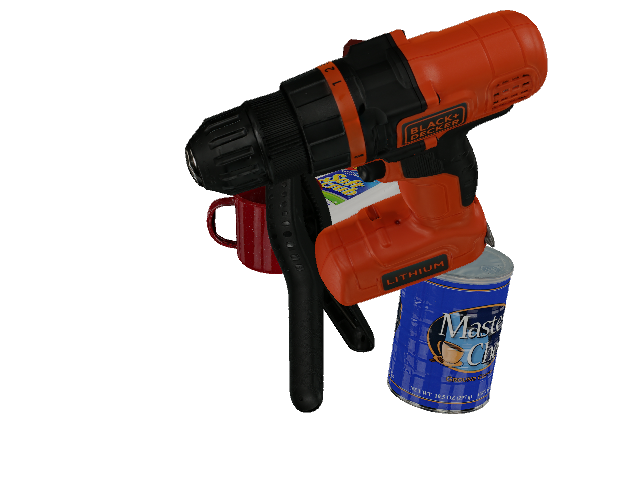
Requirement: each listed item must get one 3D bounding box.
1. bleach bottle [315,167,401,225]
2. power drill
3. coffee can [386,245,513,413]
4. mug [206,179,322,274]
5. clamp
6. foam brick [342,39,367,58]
[{"bbox_3d":[0.029,-0.055,1.344,0.103,0.068,0.250,27,43,35],"label":"bleach bottle"},{"bbox_3d":[0.028,-0.033,0.580,0.184,0.057,0.187,-18,-27,-5],"label":"power drill"},{"bbox_3d":[0.123,0.080,1.028,0.103,0.140,0.103,6,20,-2],"label":"coffee can"},{"bbox_3d":[-0.057,-0.018,1.087,0.117,0.081,0.093,-2,28,-7],"label":"mug"},{"bbox_3d":[-0.004,0.021,0.875,0.036,0.210,0.164,-11,1,20],"label":"clamp"},{"bbox_3d":[0.058,-0.146,0.945,0.078,0.051,0.053,8,18,8],"label":"foam brick"}]
